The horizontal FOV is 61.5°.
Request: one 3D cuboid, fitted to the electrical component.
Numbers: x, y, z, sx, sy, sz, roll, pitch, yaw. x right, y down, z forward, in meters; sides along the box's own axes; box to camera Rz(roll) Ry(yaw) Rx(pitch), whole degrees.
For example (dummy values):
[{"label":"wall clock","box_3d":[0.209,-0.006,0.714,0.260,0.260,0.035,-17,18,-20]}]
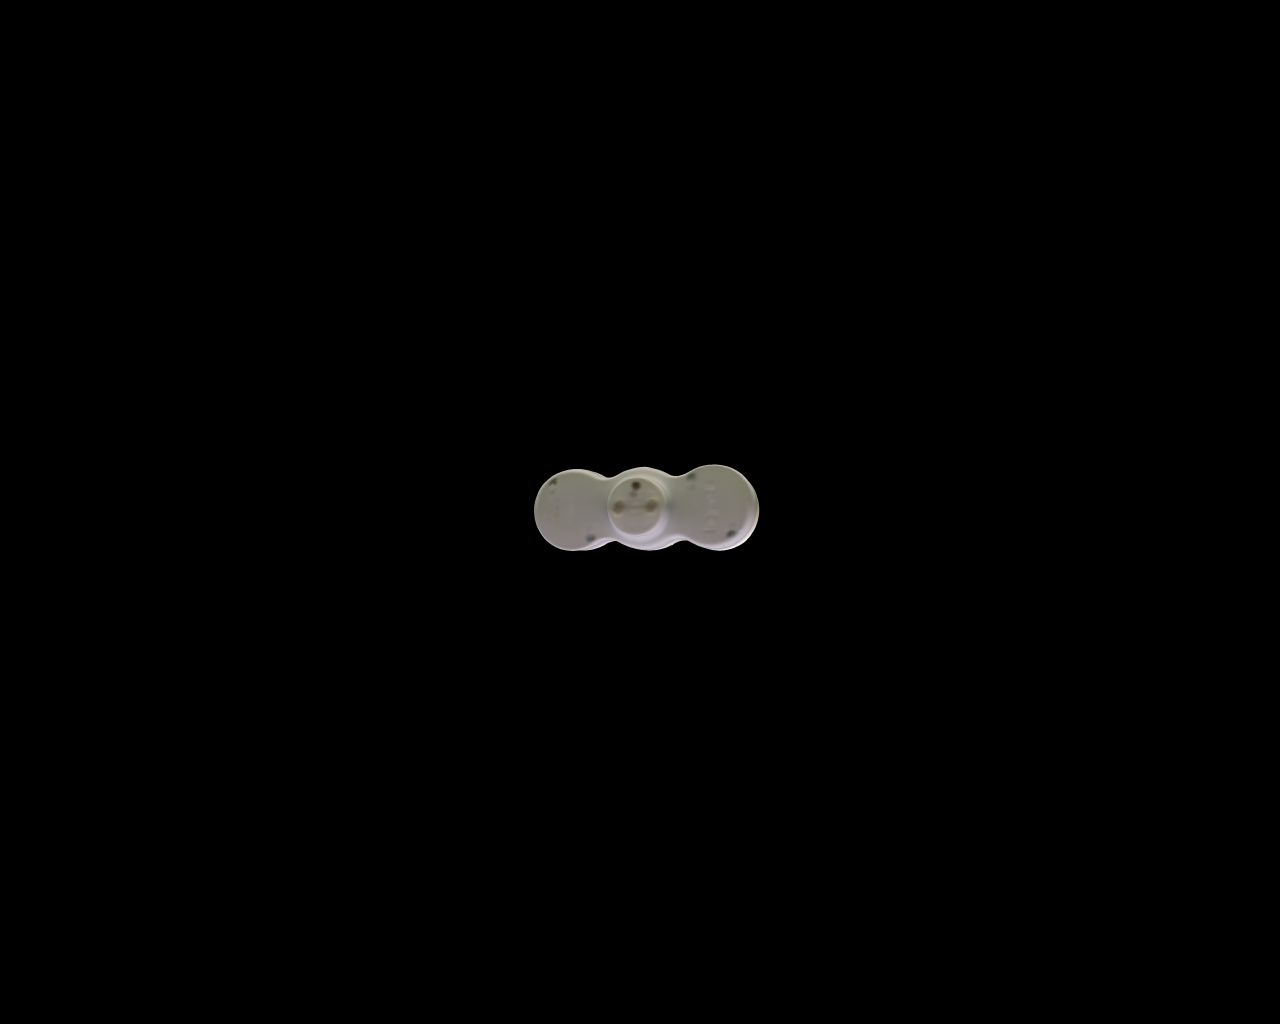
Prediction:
[{"label":"electrical component","box_3d":[0.001,-0.003,0.650,0.138,0.052,0.073,-1,-4,11]}]
